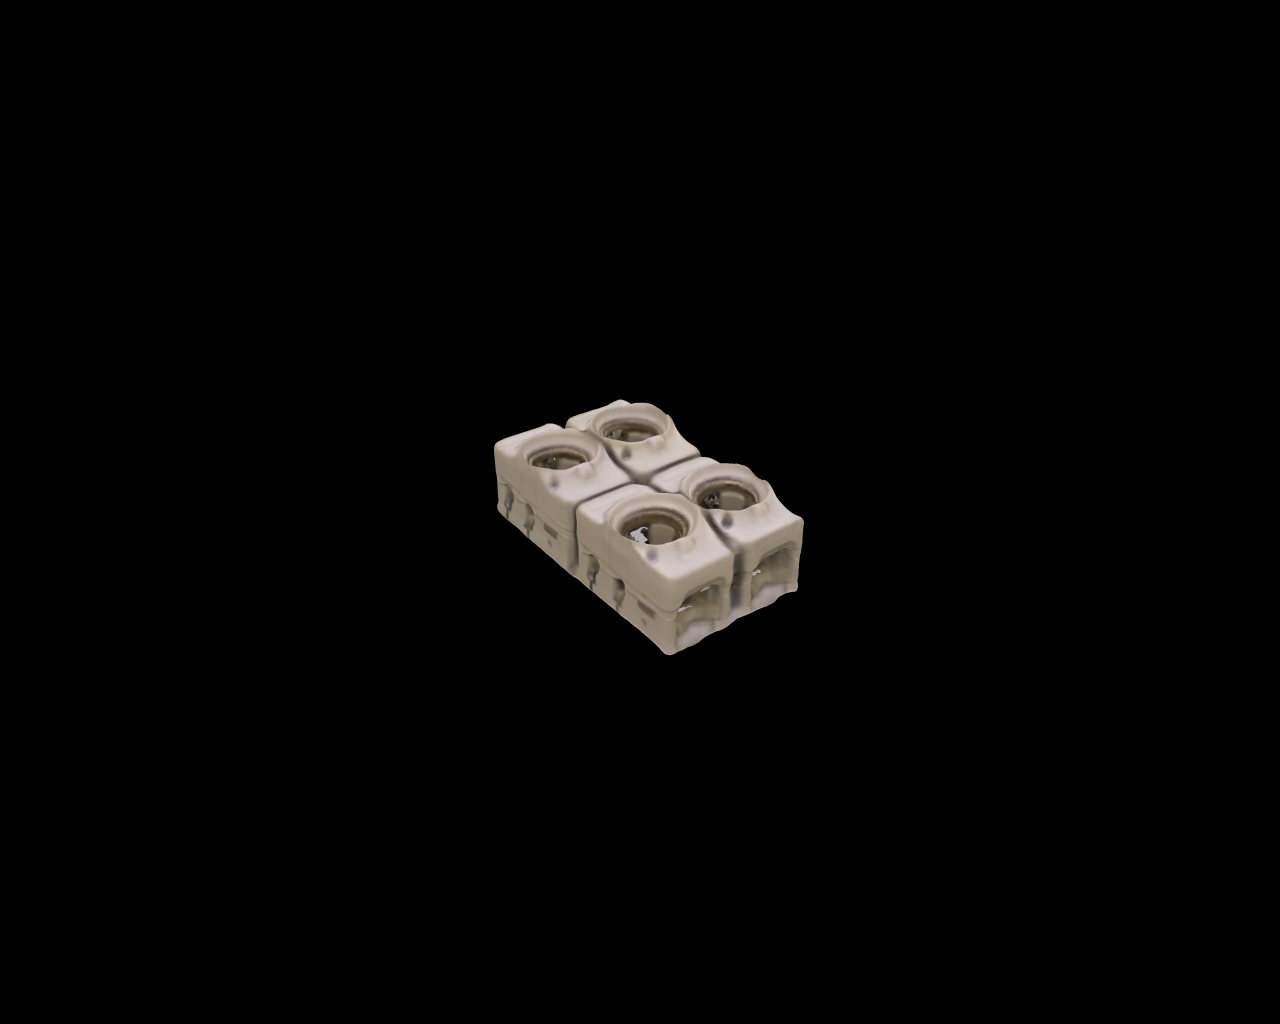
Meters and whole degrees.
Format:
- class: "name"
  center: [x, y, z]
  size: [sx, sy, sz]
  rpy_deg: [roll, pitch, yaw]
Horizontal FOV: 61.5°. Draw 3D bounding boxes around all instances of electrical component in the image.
- class: "electrical component"
  center: [0.001, -0.003, 0.650]
  size: [0.105, 0.060, 0.186]
  rpy_deg: [-22, 40, -30]
